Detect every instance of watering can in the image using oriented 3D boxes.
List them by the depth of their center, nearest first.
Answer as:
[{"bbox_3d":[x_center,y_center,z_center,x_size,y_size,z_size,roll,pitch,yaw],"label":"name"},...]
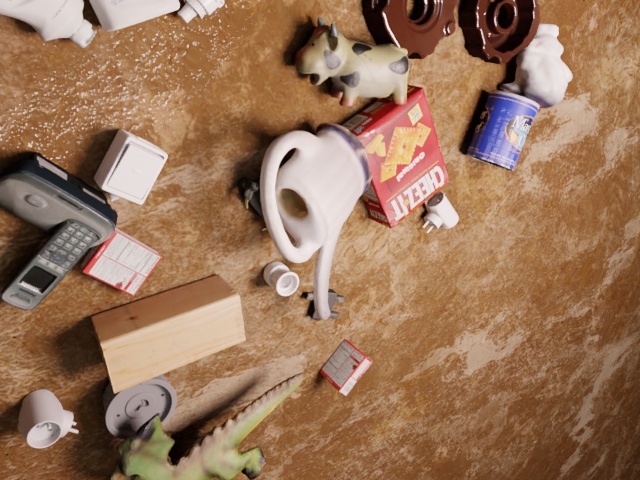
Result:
[{"bbox_3d":[0.003,-0.043,0.855,0.228,0.104,0.340,-51,139,-32],"label":"watering can"}]

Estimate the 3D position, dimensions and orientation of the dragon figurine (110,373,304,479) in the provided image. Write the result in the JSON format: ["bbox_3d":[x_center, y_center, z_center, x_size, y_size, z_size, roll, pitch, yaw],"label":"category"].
[{"bbox_3d":[-0.216,0.351,0.846,0.412,0.124,0.239,-52,140,-5],"label":"dragon figurine"}]

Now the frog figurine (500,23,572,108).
[{"bbox_3d":[0.465,-0.359,1.065,0.137,0.125,0.157,18,111,-18],"label":"frog figurine"}]
